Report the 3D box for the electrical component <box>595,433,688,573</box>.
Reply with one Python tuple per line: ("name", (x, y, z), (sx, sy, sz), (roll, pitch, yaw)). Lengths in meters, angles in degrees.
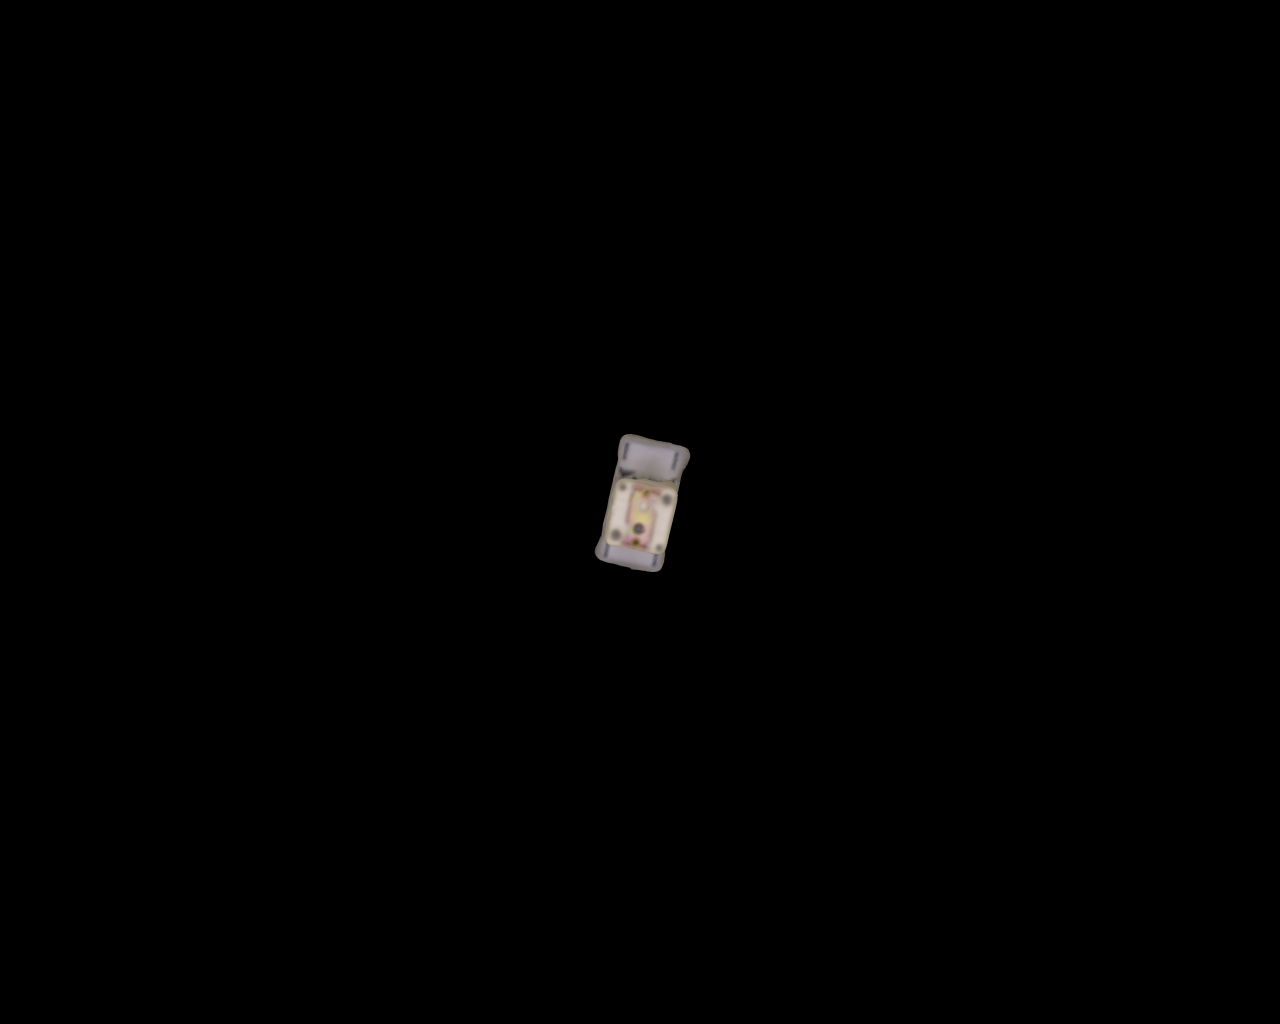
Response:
("electrical component", (0.001, -0.003, 0.650), (0.042, 0.081, 0.064), (11, 12, -2))
